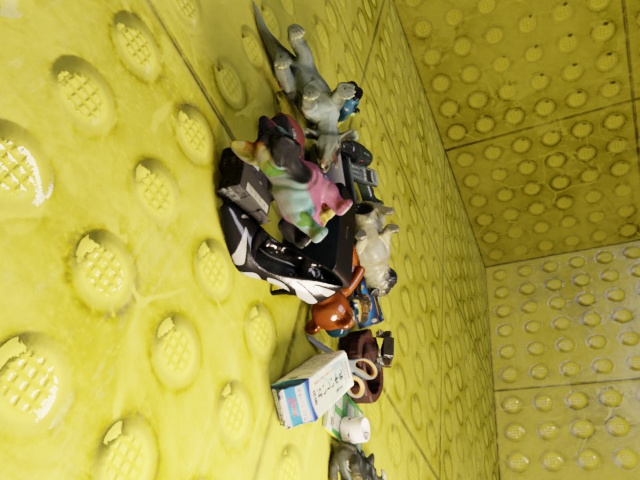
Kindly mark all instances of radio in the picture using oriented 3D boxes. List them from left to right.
[{"bbox_3d":[-0.002,-0.003,1.104,0.073,0.131,0.230,54,32,-42],"label":"radio"}]

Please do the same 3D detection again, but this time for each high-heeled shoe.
[{"bbox_3d":[-0.064,0.024,0.936,0.086,0.145,0.248,-78,148,-46],"label":"high-heeled shoe"}]

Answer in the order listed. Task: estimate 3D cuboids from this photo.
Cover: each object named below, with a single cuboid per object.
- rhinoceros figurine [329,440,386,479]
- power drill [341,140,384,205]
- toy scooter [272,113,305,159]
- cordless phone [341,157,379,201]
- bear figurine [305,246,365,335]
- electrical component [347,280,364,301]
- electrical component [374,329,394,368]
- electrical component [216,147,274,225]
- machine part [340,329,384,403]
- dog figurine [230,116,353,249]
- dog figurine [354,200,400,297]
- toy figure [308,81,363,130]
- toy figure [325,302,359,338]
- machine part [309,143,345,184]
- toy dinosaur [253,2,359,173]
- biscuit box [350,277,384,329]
[{"bbox_3d":[0.080,0.490,1.126,0.190,0.073,0.112,56,20,-36],"label":"rhinoceros figurine"},{"bbox_3d":[0.107,-0.180,1.521,0.207,0.086,0.232,68,21,-2],"label":"power drill"},{"bbox_3d":[-0.055,-0.176,1.146,0.135,0.075,0.183,-17,98,-66],"label":"toy scooter"},{"bbox_3d":[0.098,-0.130,1.394,0.184,0.089,0.146,3,74,-50],"label":"cordless phone"},{"bbox_3d":[0.019,0.094,1.131,0.131,0.120,0.196,60,34,-28],"label":"bear figurine"},{"bbox_3d":[0.059,0.088,1.271,0.047,0.075,0.119,32,46,-59],"label":"electrical component"},{"bbox_3d":[0.155,0.263,1.301,0.078,0.045,0.102,99,-1,-57],"label":"electrical component"},{"bbox_3d":[-0.128,-0.107,0.969,0.114,0.058,0.134,55,32,-45],"label":"electrical component"},{"bbox_3d":[0.100,0.299,1.276,0.179,0.056,0.179,-12,90,-68],"label":"machine part"},{"bbox_3d":[-0.058,-0.101,0.924,0.108,0.191,0.219,-44,99,-20],"label":"dog figurine"},{"bbox_3d":[0.116,0.021,1.258,0.172,0.121,0.190,-95,180,-51],"label":"dog figurine"},{"bbox_3d":[0.041,-0.315,1.311,0.089,0.180,0.082,-13,75,-39],"label":"toy figure"},{"bbox_3d":[0.053,0.178,1.228,0.058,0.064,0.154,40,17,9],"label":"toy figure"},{"bbox_3d":[0.019,-0.150,1.271,0.079,0.079,0.243,44,34,-52],"label":"machine part"},{"bbox_3d":[-0.033,-0.338,1.211,0.405,0.131,0.192,60,-15,17],"label":"toy dinosaur"},{"bbox_3d":[0.099,0.113,1.330,0.063,0.059,0.202,3,69,-72],"label":"biscuit box"}]
